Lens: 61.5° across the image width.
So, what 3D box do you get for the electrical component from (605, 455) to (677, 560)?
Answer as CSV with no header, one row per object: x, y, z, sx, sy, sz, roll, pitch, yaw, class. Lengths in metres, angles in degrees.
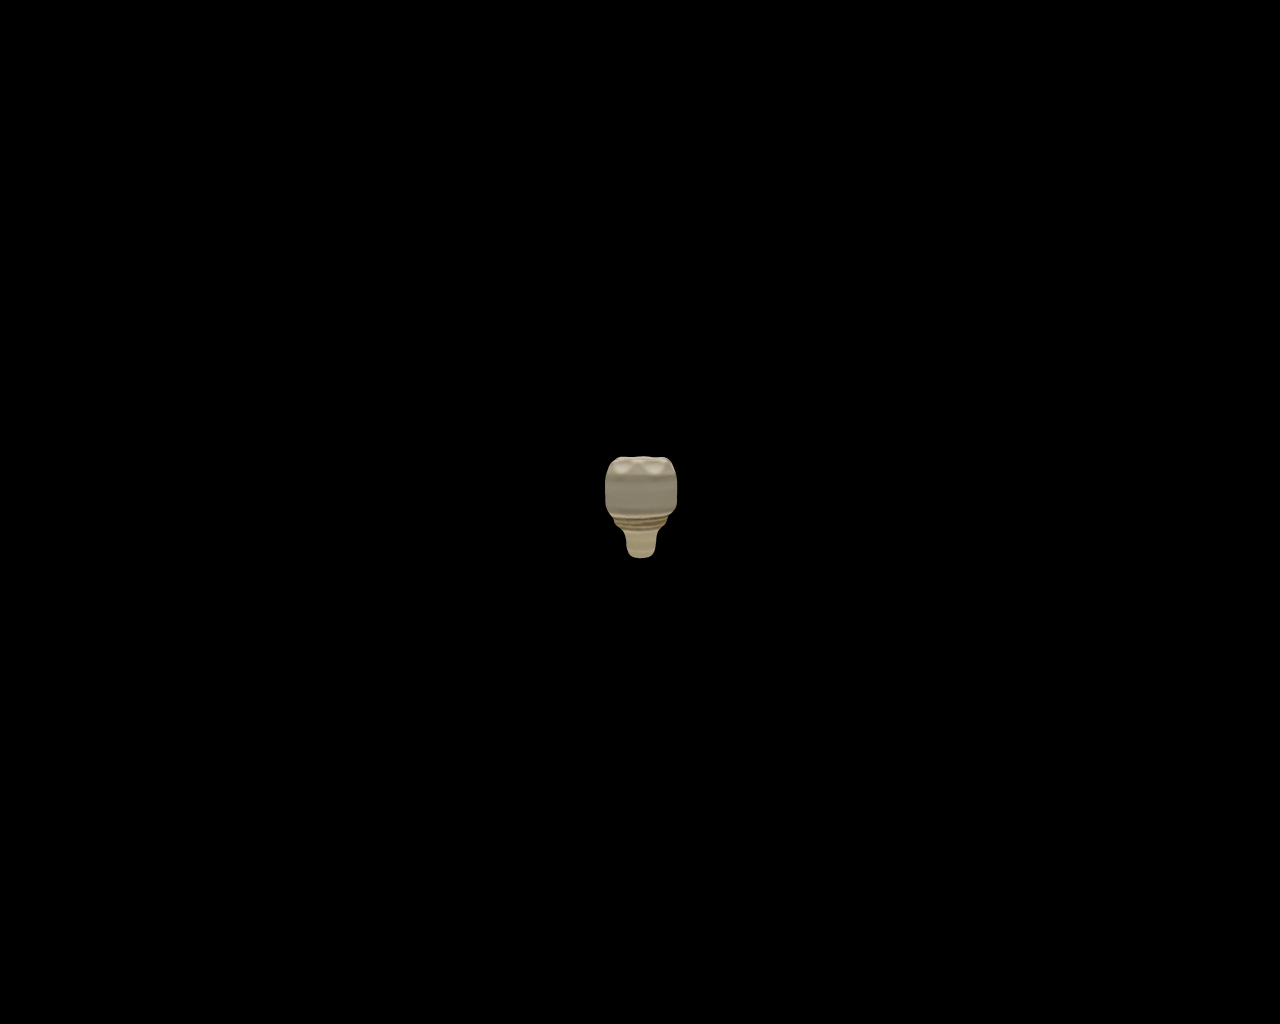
0.001,-0.003,0.650,0.043,0.062,0.043,0,7,0,electrical component
